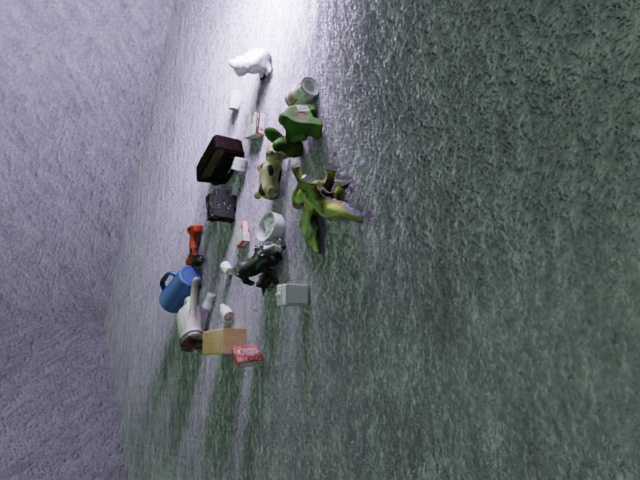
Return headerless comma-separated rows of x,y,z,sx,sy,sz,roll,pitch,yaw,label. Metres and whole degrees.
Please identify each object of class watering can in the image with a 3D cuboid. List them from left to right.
-0.549,0.332,2.198,0.340,0.104,0.229,-63,37,43,watering can

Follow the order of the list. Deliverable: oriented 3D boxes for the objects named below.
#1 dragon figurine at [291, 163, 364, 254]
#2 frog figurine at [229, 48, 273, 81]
0.004,-0.073,1.443,0.418,0.122,0.237,-124,32,-49,dragon figurine
-0.260,-0.654,1.889,0.139,0.159,0.121,38,116,54,frog figurine
